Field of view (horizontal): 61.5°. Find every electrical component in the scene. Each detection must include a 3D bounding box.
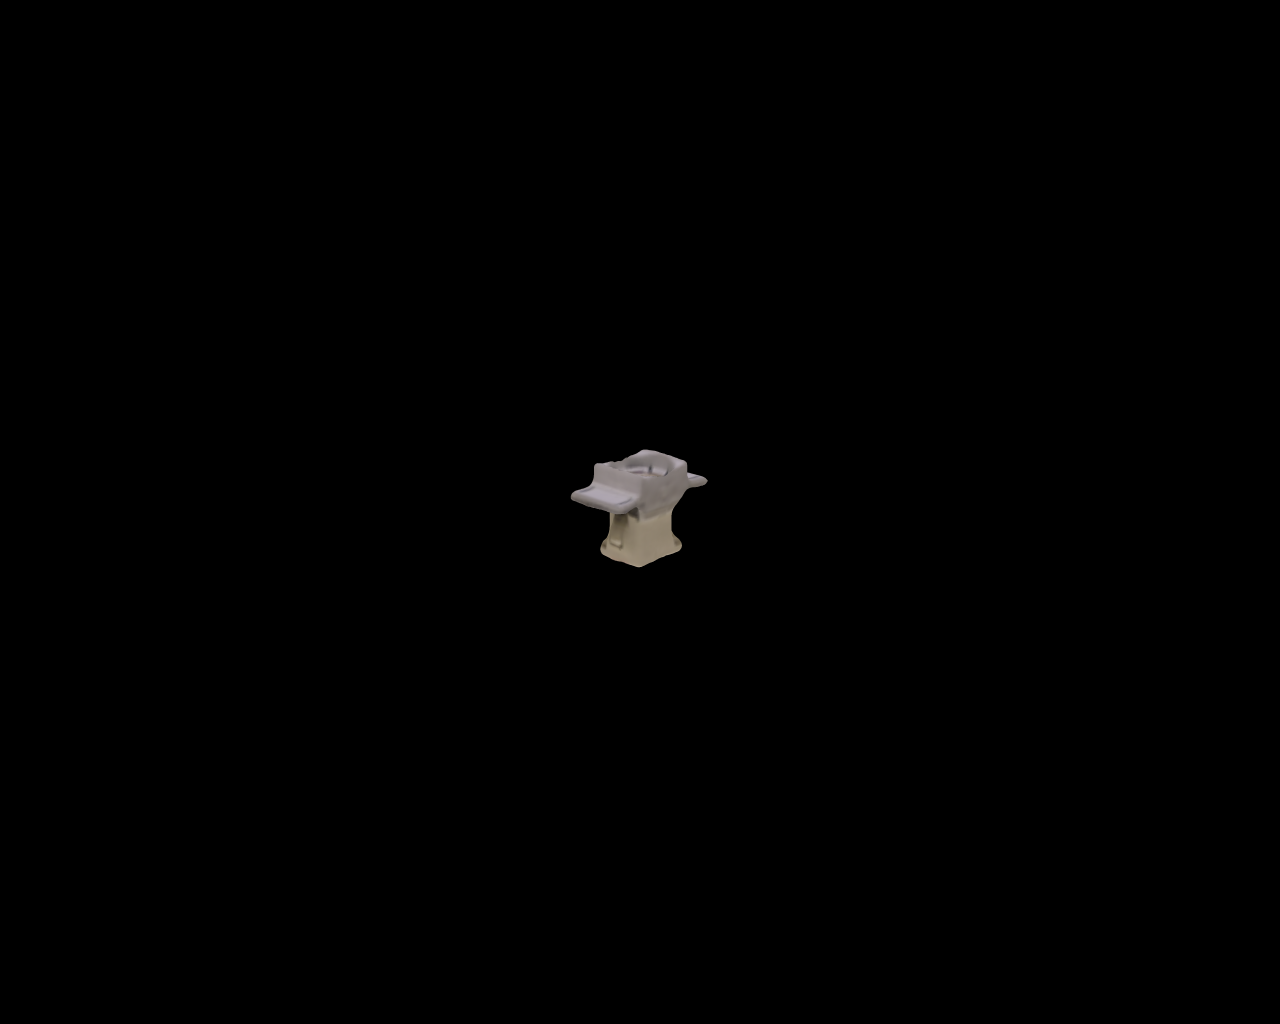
[{"bbox_3d":[0.001,-0.003,0.650,0.042,0.063,0.081,18,26,41],"label":"electrical component"}]
